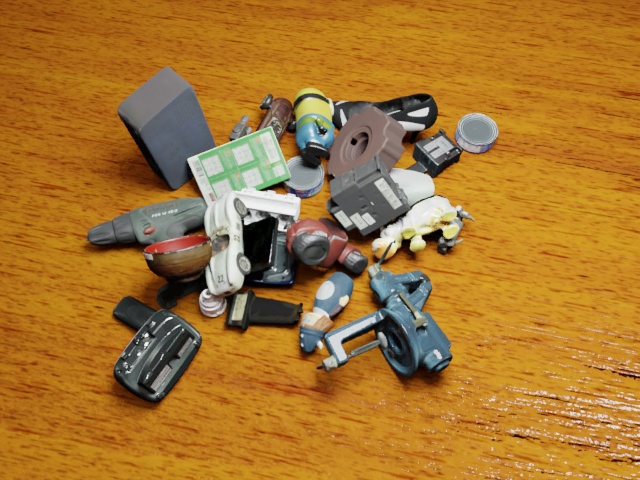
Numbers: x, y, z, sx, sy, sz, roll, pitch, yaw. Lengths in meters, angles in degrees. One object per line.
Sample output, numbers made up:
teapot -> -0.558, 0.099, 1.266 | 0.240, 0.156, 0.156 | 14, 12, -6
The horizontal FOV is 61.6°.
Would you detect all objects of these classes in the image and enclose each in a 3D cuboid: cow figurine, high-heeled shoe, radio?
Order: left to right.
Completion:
radio -> -0.285, -0.204, 1.034 | 0.073, 0.229, 0.131 | 41, 74, 20
high-heeled shoe -> 0.118, -0.274, 1.116 | 0.249, 0.145, 0.086 | 19, 63, 8
cow figurine -> 0.169, -0.029, 1.011 | 0.167, 0.068, 0.098 | -23, 39, 8

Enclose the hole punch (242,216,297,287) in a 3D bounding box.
hole punch -> -0.104, 0.029, 0.997 | 0.116, 0.092, 0.142 | -12, 62, 33

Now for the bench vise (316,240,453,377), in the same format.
bench vise -> 0.100, 0.143, 0.905 | 0.241, 0.128, 0.224 | -20, 69, -22

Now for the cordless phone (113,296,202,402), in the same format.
cordless phone -> -0.312, 0.176, 0.925 | 0.184, 0.088, 0.146 | 23, 65, 24

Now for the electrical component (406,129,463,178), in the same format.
electrical component -> 0.228, -0.171, 1.117 | 0.119, 0.047, 0.075 | -28, 65, -16

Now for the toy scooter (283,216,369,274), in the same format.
toy scooter -> -0.002, -0.003, 0.986 | 0.075, 0.183, 0.135 | -55, 44, 18

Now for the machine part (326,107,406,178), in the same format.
machine part -> 0.086, -0.176, 1.053 | 0.056, 0.179, 0.179 | 27, 56, -34

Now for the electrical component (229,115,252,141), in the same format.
electrical component -> -0.170, -0.212, 1.128 | 0.021, 0.063, 0.094 | 17, 64, 12

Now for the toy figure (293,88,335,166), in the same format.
toy figure -> -0.013, -0.239, 1.103 | 0.082, 0.089, 0.180 | -20, 46, 27

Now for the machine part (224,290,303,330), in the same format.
machine part -> -0.099, 0.127, 0.964 | 0.139, 0.039, 0.084 | 2, 54, 3

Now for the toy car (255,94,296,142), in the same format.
toy car -> -0.107, -0.217, 1.119 | 0.089, 0.053, 0.202 | 37, 59, -24

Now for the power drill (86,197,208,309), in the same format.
power drill -> -0.299, 0.023, 1.002 | 0.232, 0.085, 0.207 | -23, 57, -15

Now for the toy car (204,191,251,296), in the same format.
toy car -> -0.169, 0.003, 0.961 | 0.073, 0.056, 0.202 | -26, 58, 30

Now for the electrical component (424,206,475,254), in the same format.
electrical component -> 0.248, -0.025, 1.040 | 0.078, 0.045, 0.102 | 33, 67, 14

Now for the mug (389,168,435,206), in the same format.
mug -> 0.167, -0.105, 1.071 | 0.107, 0.080, 0.110 | 2, 35, -8

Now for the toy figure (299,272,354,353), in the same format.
toy figure -> 0.005, 0.127, 0.952 | 0.058, 0.064, 0.154 | 39, 62, -8

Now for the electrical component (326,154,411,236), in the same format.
electrical component -> 0.080, -0.075, 0.982 | 0.134, 0.114, 0.058 | -28, 31, 20
